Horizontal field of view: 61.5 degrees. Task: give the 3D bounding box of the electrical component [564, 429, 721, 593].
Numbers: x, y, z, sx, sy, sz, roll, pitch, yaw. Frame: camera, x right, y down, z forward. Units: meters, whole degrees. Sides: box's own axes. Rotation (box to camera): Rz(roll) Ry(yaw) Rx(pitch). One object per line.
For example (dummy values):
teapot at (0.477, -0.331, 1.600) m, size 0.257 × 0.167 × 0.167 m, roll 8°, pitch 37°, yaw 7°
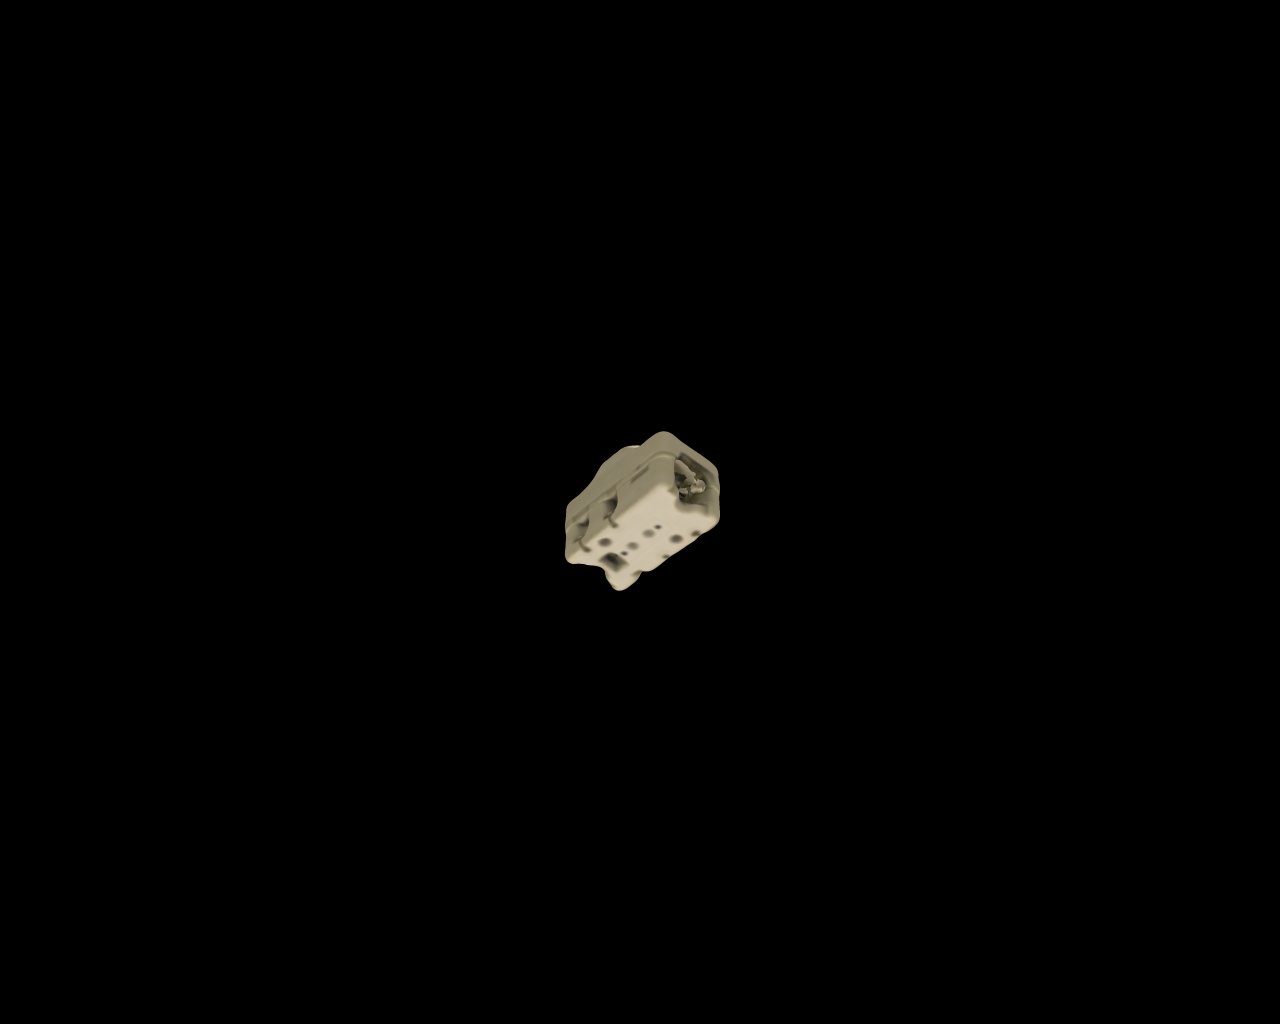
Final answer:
electrical component at (0.001, -0.003, 0.650) m, size 0.050 × 0.056 × 0.089 m, roll 33°, pitch -54°, yaw -29°
